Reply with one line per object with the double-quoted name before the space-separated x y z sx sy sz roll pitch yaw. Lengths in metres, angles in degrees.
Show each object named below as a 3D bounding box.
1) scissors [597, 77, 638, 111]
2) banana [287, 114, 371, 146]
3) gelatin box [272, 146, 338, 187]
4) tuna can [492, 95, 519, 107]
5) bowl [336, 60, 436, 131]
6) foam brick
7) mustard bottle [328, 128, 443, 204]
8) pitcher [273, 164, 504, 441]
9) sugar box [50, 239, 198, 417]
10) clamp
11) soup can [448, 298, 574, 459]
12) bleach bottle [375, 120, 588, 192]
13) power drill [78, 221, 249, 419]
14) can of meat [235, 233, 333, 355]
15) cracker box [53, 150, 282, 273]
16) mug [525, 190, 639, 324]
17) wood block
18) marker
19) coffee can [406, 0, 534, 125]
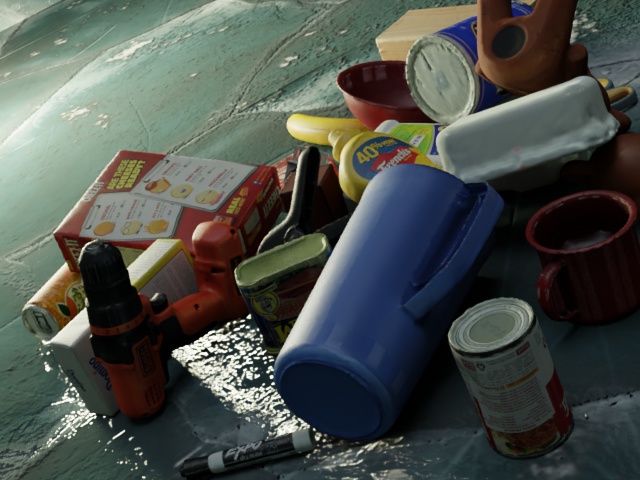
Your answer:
"scissors" 0.263 -0.146 1.236 0.202 0.016 0.096 -15 27 15
"banana" 0.013 -0.145 1.412 0.198 0.037 0.069 10 14 43
"gelatin box" -0.030 -0.080 1.329 0.089 0.030 0.073 -31 28 -14
"tuna can" 0.212 -0.158 1.278 0.086 0.033 0.086 -18 28 10
"bowl" 0.099 -0.172 1.334 0.162 0.055 0.162 2 29 -1
"foam brick" -0.002 -0.036 1.180 0.051 0.078 0.053 -12 28 23
"mustard bottle" 0.077 -0.063 1.109 0.096 0.058 0.192 -29 51 -29
"pitcher" 0.062 0.048 0.921 0.145 0.149 0.242 14 45 19
"sugar box" -0.188 0.086 1.088 0.048 0.093 0.176 3 37 41
"clamp" -0.007 0.001 1.083 0.120 0.039 0.171 33 101 40
"soup can" 0.142 0.103 0.796 0.068 0.102 0.068 -20 26 10
"bleach bottle" 0.169 -0.091 1.164 0.251 0.068 0.102 1 35 35
"power drill" -0.149 0.054 1.039 0.057 0.184 0.187 11 33 35
"can of meat" -0.023 0.050 1.034 0.102 0.084 0.057 -23 27 1
"cracker box" -0.170 -0.023 1.234 0.214 0.072 0.164 7 43 22
"mug" 0.222 0.023 0.896 0.093 0.081 0.117 8 41 45
"wood block" 0.188 -0.249 1.396 0.207 0.091 0.090 7 40 44
"marker" -0.062 0.182 0.901 0.121 0.020 0.020 -17 28 13
"coffee can" 0.181 -0.200 1.198 0.140 0.103 0.103 -28 26 -34
